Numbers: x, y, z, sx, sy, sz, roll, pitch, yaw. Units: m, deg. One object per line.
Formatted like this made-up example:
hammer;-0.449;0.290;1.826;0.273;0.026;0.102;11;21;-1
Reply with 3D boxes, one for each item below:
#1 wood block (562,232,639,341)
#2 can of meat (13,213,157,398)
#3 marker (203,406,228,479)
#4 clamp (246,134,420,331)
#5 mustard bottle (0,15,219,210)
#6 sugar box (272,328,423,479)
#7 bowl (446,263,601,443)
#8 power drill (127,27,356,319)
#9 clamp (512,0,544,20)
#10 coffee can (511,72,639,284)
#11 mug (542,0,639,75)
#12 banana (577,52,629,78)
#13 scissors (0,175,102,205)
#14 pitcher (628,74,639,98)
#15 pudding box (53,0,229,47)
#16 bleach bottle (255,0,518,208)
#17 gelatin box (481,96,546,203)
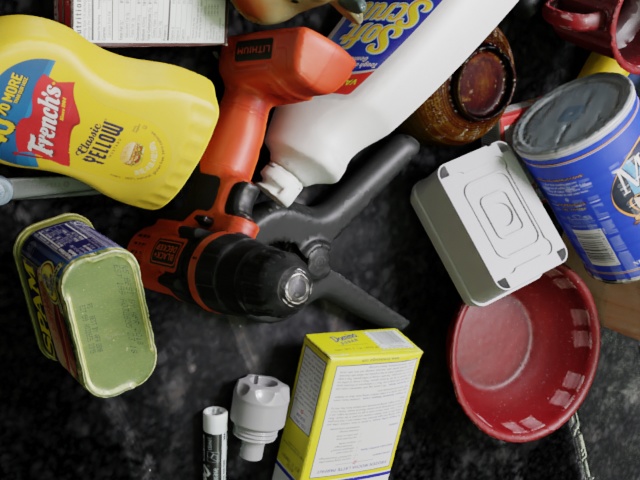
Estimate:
wood block;0.312;0.045;0.929;0.090;0.206;0.090;3;102;-35
can of meat;-0.151;0.042;0.693;0.057;0.084;0.102;-21;115;-28
marker;-0.081;0.187;0.823;0.020;0.020;0.121;-8;109;-32
clamp;-0.005;0.001;0.806;0.209;0.036;0.164;-4;108;-35
mustard bottle;-0.165;-0.084;0.648;0.191;0.058;0.096;18;128;-29
sugar box;0.016;0.159;0.852;0.093;0.048;0.176;0;115;-34
bowl;0.165;0.091;0.928;0.161;0.055;0.162;-2;95;-27
power drill;-0.044;-0.043;0.690;0.057;0.185;0.187;30;77;-37
clamp;0.208;-0.258;0.873;0.120;0.039;0.171;-20;117;-34
coffee can;0.232;-0.049;0.864;0.102;0.103;0.140;-44;117;-16
mug;0.227;-0.184;0.845;0.117;0.082;0.093;-19;123;-26
banana;0.250;-0.128;0.920;0.037;0.070;0.198;9;118;-47
scissors;-0.217;-0.014;0.673;0.201;0.016;0.096;14;97;-36
pitcher;0.382;-0.080;0.983;0.242;0.149;0.145;35;76;-39
pudding box;-0.113;-0.169;0.683;0.113;0.039;0.090;-5;109;-30
bleach bottle;0.048;-0.126;0.761;0.251;0.103;0.068;-52;140;-6
gelatin box;0.173;-0.072;0.911;0.073;0.030;0.089;-19;113;-30
